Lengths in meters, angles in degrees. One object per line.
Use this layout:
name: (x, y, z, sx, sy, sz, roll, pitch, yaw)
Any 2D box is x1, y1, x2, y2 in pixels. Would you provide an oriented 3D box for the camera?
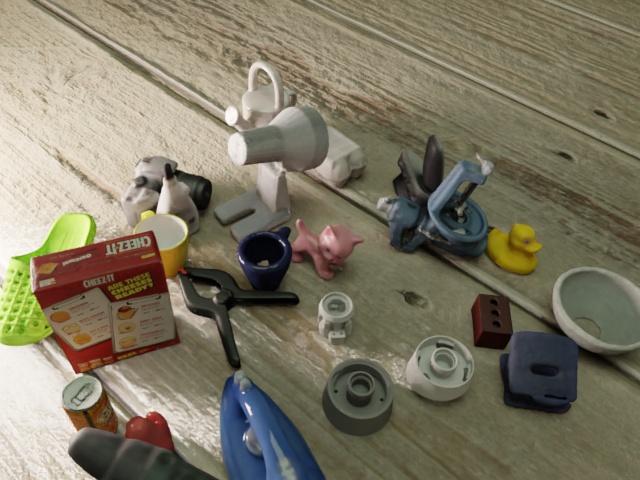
camera: (-0.283, -0.094, 1.081, 0.136, 0.101, 0.143, 12, 48, 5)

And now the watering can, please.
watering can: (-0.117, -0.277, 1.197, 0.100, 0.194, 0.173, 21, 50, 14)

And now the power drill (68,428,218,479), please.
power drill: (-0.168, 0.309, 0.659, 0.229, 0.208, 0.076, 18, 49, 11)

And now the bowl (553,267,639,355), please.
bowl: (0.466, 0.130, 0.966, 0.167, 0.075, 0.167, 3, 48, -3)

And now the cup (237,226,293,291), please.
cup: (-0.087, 0.038, 0.985, 0.091, 0.095, 0.118, 25, 51, 17)

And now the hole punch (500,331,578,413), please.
hole punch: (0.340, 0.203, 0.878, 0.108, 0.091, 0.101, 7, 48, 1)

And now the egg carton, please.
egg carton: (0.021, -0.177, 1.204, 0.107, 0.069, 0.150, -34, 59, -30)

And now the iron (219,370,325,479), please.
iron: (-0.077, 0.258, 0.758, 0.119, 0.141, 0.257, -20, 53, -21)

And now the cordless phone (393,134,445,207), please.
cordless phone: (0.207, -0.147, 1.116, 0.094, 0.185, 0.147, -7, 49, -11)

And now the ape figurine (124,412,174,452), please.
ape figurine: (-0.236, 0.266, 0.770, 0.076, 0.092, 0.078, 37, 55, 25)

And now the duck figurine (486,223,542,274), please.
duck figurine: (0.362, 0.004, 1.062, 0.104, 0.086, 0.078, 37, 55, 25)

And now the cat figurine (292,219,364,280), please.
cat figurine: (0.009, 0.004, 1.009, 0.127, 0.118, 0.067, 27, 52, 19)

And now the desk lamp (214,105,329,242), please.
desk lamp: (-0.090, -0.129, 1.054, 0.204, 0.213, 0.117, -30, 57, -28)

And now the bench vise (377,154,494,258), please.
bench vise: (0.212, -0.054, 1.010, 0.207, 0.220, 0.121, -3, 49, -7)

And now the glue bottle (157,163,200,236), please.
glue bottle: (-0.257, -0.068, 1.012, 0.078, 0.173, 0.037, -34, 59, -30)
